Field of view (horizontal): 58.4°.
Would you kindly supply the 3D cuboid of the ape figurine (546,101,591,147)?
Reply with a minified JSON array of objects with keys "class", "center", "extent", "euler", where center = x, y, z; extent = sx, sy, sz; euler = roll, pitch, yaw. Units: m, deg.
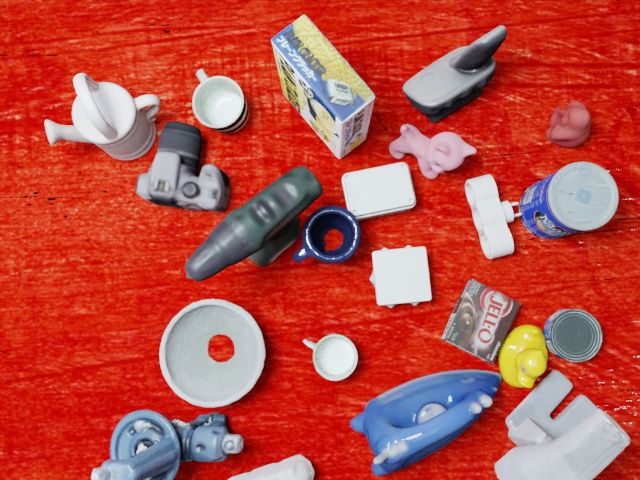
[{"class":"ape figurine","center":[0.417,-0.194,0.947],"extent":[0.078,0.092,0.076],"euler":[-32,85,-2]}]

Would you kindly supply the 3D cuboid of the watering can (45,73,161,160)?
[{"class":"watering can","center":[-0.342,-0.192,0.903],"extent":[0.173,0.194,0.101],"euler":[-42,85,-3]}]

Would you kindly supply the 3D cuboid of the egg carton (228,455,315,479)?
[{"class":"egg carton","center":[-0.073,0.408,0.904],"extent":[0.150,0.069,0.107],"euler":[-19,84,-1]}]

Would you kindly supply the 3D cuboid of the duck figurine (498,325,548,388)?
[{"class":"duck figurine","center":[0.333,0.188,0.913],"extent":[0.077,0.086,0.105],"euler":[18,85,3]}]

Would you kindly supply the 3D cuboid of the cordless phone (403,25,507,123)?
[{"class":"cordless phone","center":[0.215,-0.273,0.910],"extent":[0.147,0.185,0.094],"euler":[-36,85,-3]}]

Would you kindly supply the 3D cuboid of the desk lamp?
[{"class":"desk lamp","center":[0.345,0.303,0.837],"extent":[0.118,0.213,0.203],"euler":[43,86,5]}]

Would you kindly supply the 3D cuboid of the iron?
[{"class":"iron","center":[0.181,0.272,0.878],"extent":[0.258,0.141,0.118],"euler":[-27,84,-2]}]

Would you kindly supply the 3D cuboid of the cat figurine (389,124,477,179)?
[{"class":"cat figurine","center":[0.182,-0.151,0.932],"extent":[0.127,0.118,0.067],"euler":[30,86,4]}]

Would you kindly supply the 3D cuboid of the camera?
[{"class":"camera","center":[-0.222,-0.122,0.942],"extent":[0.143,0.101,0.137],"euler":[8,84,2]}]

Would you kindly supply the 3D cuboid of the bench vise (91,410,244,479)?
[{"class":"bench vise","center":[-0.228,0.301,0.840],"extent":[0.207,0.220,0.121],"euler":[-22,84,-1]}]

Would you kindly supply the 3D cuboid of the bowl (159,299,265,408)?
[{"class":"bowl","center":[-0.167,0.180,0.925],"extent":[0.167,0.075,0.167],"euler":[0,84,1]}]

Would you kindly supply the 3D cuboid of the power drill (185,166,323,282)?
[{"class":"power drill","center":[-0.092,-0.014,0.876],"extent":[0.230,0.208,0.075],"euler":[-42,85,-3]}]

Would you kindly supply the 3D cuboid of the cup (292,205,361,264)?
[{"class":"cup","center":[0.009,0.003,0.930],"extent":[0.118,0.095,0.091],"euler":[-35,85,-3]}]
